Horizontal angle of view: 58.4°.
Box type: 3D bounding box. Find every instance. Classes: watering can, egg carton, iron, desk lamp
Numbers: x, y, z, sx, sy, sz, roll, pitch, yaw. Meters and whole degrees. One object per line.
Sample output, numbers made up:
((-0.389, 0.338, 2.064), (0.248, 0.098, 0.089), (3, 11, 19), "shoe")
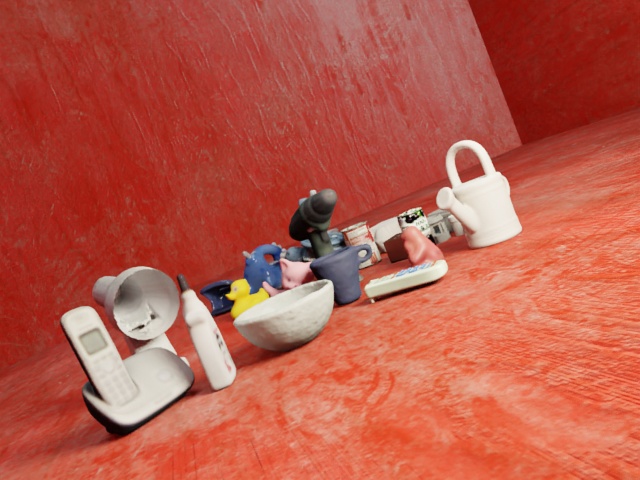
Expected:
((0.286, -0.088, 1.052), (0.100, 0.194, 0.173), (-19, 5, 34), "watering can")
((0.181, -0.013, 1.509), (0.107, 0.069, 0.151), (-18, 6, 43), "egg carton")
((-0.132, 0.071, 1.588), (0.118, 0.141, 0.259), (-21, 5, 23), "iron")
((-0.322, 0.156, 1.011), (0.118, 0.213, 0.202), (-26, 6, -40), "desk lamp")

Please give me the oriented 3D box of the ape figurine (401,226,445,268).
((0.171, 0.019, 1.002), (0.076, 0.092, 0.078), (-20, 5, 29), "ape figurine")

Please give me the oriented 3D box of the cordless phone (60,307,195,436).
((-0.278, 0.168, 0.822), (0.094, 0.185, 0.148), (-19, 6, 37), "cordless phone")

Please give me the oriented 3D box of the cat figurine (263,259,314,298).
((-0.057, 0.090, 1.111), (0.127, 0.118, 0.067), (-20, 5, 30), "cat figurine")

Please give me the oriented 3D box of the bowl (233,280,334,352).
((-0.046, 0.127, 0.893), (0.167, 0.075, 0.167), (-22, 4, 2), "bowl")

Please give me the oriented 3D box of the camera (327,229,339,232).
((0.063, 0.011, 1.606), (0.142, 0.101, 0.137), (-19, 6, 39), "camera")

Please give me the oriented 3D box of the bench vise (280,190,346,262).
((-0.029, -0.003, 1.451), (0.207, 0.220, 0.122), (-21, 5, 15), "bench vise")

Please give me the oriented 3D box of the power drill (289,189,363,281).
((0.011, 0.004, 1.222), (0.076, 0.208, 0.229), (-25, 5, -25), "power drill")

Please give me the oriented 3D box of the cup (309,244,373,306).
((0.050, 0.064, 1.042), (0.117, 0.095, 0.092), (-22, 4, 6), "cup")

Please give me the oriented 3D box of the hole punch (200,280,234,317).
((-0.265, 0.152, 1.598), (0.108, 0.091, 0.101), (-21, 5, 20), "hole punch")

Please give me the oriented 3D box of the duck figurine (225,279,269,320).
((-0.181, 0.136, 1.395), (0.105, 0.086, 0.077), (-24, 5, -25), "duck figurine")

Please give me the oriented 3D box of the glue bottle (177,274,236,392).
((-0.172, 0.130, 0.835), (0.037, 0.173, 0.078), (-23, 5, -5), "glue bottle")
